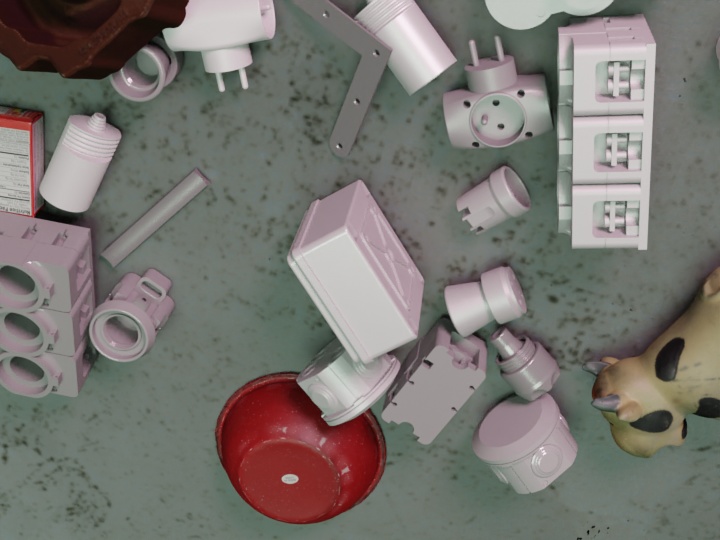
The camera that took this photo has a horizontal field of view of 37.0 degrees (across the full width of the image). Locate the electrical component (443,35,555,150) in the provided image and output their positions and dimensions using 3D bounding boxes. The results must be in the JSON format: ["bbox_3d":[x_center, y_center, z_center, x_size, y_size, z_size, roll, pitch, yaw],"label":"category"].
[{"bbox_3d":[0.100,-0.135,0.800,0.077,0.044,0.079,-9,114,13],"label":"electrical component"}]

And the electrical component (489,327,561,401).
[{"bbox_3d":[0.134,0.075,0.899,0.043,0.043,0.062,-37,104,23],"label":"electrical component"}]

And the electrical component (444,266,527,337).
[{"bbox_3d":[0.103,0.025,0.879,0.055,0.045,0.045,-21,111,18],"label":"electrical component"}]

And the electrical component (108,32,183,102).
[{"bbox_3d":[-0.163,-0.158,0.824,0.045,0.055,0.045,4,117,7],"label":"electrical component"}]

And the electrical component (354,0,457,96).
[{"bbox_3d":[0.030,-0.174,0.791,0.043,0.043,0.081,-35,95,22],"label":"electrical component"}]

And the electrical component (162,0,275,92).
[{"bbox_3d":[-0.103,-0.174,0.814,0.077,0.043,0.079,-5,115,11],"label":"electrical component"}]

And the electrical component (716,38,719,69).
[{"bbox_3d":[0.274,-0.152,0.763,0.040,0.046,0.040,4,116,7],"label":"electrical component"}]

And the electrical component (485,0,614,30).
[{"bbox_3d":[0.155,-0.202,0.742,0.138,0.073,0.052,-11,114,14],"label":"electrical component"}]

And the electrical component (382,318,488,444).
[{"bbox_3d":[0.064,0.092,0.911,0.050,0.055,0.089,32,116,-7],"label":"electrical component"}]

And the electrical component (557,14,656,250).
[{"bbox_3d":[0.175,-0.100,0.780,0.062,0.089,0.150,0,116,9],"label":"electrical component"}]

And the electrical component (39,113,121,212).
[{"bbox_3d":[-0.226,-0.092,0.874,0.043,0.043,0.081,29,117,-6],"label":"electrical component"}]

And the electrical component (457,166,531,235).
[{"bbox_3d":[0.104,-0.053,0.843,0.046,0.040,0.040,-31,108,27],"label":"electrical component"}]

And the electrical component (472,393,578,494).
[{"bbox_3d":[0.140,0.145,0.913,0.080,0.080,0.051,-28,114,20],"label":"electrical component"}]

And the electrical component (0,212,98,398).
[{"bbox_3d":[-0.279,0.034,0.917,0.089,0.061,0.150,11,129,3],"label":"electrical component"}]

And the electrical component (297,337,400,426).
[{"bbox_3d":[-0.010,0.089,0.909,0.080,0.080,0.051,-36,100,23],"label":"electrical component"}]

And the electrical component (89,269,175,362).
[{"bbox_3d":[-0.199,0.043,0.928,0.058,0.057,0.078,36,116,-9],"label":"electrical component"}]

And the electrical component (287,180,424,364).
[{"bbox_3d":[0.000,0.000,0.847,0.056,0.108,0.108,-27,109,17],"label":"electrical component"}]
